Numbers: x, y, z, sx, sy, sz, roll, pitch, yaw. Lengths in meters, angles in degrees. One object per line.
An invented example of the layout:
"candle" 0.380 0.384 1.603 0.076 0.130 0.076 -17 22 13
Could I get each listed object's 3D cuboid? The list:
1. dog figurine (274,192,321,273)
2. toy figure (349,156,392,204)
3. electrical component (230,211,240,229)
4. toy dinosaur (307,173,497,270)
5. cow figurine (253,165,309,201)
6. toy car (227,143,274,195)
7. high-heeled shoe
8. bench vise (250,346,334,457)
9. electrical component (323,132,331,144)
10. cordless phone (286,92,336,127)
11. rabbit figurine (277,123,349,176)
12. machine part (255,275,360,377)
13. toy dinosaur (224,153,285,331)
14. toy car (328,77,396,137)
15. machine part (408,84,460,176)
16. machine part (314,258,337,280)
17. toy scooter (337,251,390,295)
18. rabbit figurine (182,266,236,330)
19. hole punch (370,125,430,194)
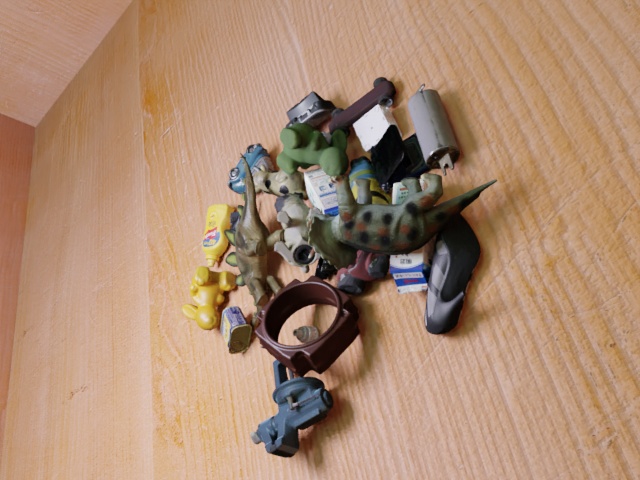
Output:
"dog figurine" -0.055 -0.023 1.312 0.191 0.121 0.172 -124 39 -75
"toy figure" 0.108 -0.115 1.254 0.082 0.089 0.180 -36 55 35
"electrical component" -0.221 -0.059 1.561 0.048 0.074 0.119 -10 72 41
"toy dinosaur" 0.135 -0.033 1.065 0.405 0.131 0.192 2 94 23
"cow figurine" -0.114 -0.152 1.451 0.195 0.127 0.085 4 73 63
"toy car" -0.187 -0.195 1.574 0.103 0.109 0.161 32 86 23
"high-heeled shoe" 0.252 0.065 1.082 0.145 0.086 0.249 116 167 -51
"bench vise" -0.075 0.358 1.225 0.223 0.128 0.241 -45 40 27
"electrical component" 0.022 -0.244 1.424 0.078 0.045 0.102 -46 44 -18
"cordless phone" -0.030 -0.288 1.424 0.147 0.088 0.184 -30 40 34
"rabbit figurine" 0.002 -0.203 1.304 0.170 0.159 0.121 33 128 22
"machine part" -0.030 0.187 1.207 0.201 0.087 0.201 -42 44 -21
"toy dinosaur" -0.179 0.009 1.426 0.199 0.105 0.470 13 102 48
"toy car" 0.107 -0.330 1.364 0.202 0.053 0.089 -33 48 26
"machine part" 0.247 -0.243 1.178 0.079 0.079 0.243 -32 55 32
"machine part" 0.015 0.058 1.279 0.139 0.039 0.084 152 140 -79
"toy scooter" 0.101 0.039 1.198 0.184 0.075 0.135 -38 36 53
"rabbit figurine" -0.331 0.180 1.545 0.162 0.122 0.173 -31 56 38
"hole punch" 0.182 -0.184 1.223 0.115 0.092 0.142 -52 44 43
